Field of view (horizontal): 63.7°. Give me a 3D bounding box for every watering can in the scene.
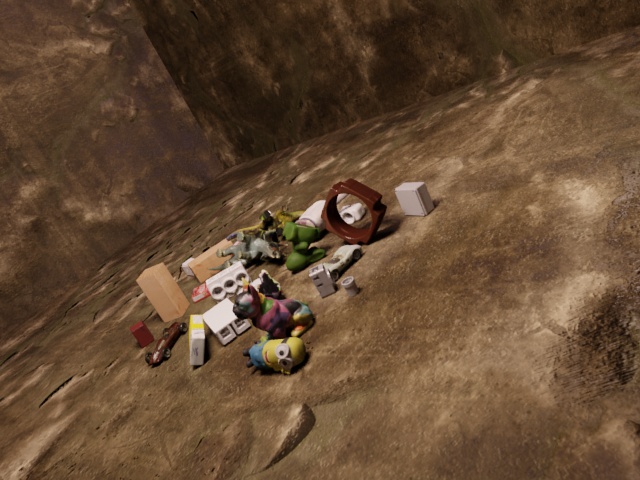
[{"bbox_3d":[0.006,-0.103,2.047,0.228,0.104,0.342,-47,5,-36],"label":"watering can"}]

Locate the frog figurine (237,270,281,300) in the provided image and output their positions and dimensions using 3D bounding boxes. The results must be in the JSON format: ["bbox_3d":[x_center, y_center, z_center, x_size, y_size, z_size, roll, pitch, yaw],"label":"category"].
[{"bbox_3d":[-0.205,0.191,1.703,0.122,0.140,0.156,16,-46,-33],"label":"frog figurine"}]

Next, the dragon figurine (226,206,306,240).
[{"bbox_3d":[-0.197,-0.070,2.305,0.408,0.122,0.243,-14,-2,19],"label":"dragon figurine"}]
